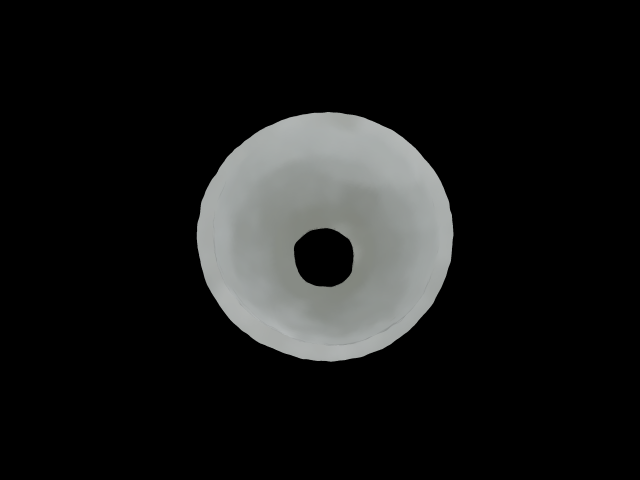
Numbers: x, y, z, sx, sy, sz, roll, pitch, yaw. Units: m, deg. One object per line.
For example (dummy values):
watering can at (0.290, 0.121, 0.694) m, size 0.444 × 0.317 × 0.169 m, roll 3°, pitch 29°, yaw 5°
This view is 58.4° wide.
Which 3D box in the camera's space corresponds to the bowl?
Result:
bowl at (0.004, 0.001, 0.400) m, size 0.167 × 0.075 × 0.167 m, roll 0°, pitch 74°, yaw 0°
